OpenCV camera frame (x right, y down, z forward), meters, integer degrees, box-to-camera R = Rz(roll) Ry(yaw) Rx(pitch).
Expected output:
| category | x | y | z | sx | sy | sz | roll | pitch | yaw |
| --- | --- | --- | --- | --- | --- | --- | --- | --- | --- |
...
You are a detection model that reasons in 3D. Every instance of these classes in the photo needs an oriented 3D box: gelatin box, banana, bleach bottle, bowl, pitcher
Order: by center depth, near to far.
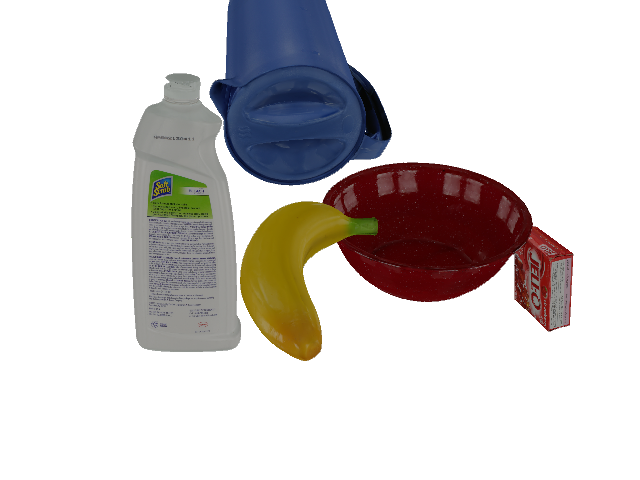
| category | x | y | z | sx | sy | sz | roll | pitch | yaw |
| --- | --- | --- | --- | --- | --- | --- | --- | --- | --- |
| banana | -0.014 | 0.013 | 0.649 | 0.070 | 0.037 | 0.197 | 4 | 24 | 12 |
| bowl | 0.080 | 0.000 | 0.831 | 0.162 | 0.055 | 0.162 | 1 | 32 | -1 |
| bleach bottle | -0.118 | -0.024 | 0.959 | 0.102 | 0.251 | 0.068 | 0 | 23 | -10 |
| pitcher | -0.025 | -0.173 | 1.075 | 0.145 | 0.149 | 0.243 | -19 | 39 | 9 |
| gelatin box | 0.233 | 0.039 | 1.124 | 0.030 | 0.089 | 0.073 | -13 | 29 | -15 |
